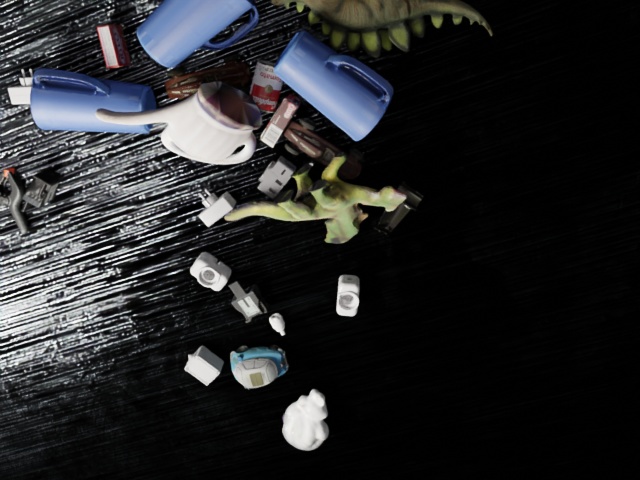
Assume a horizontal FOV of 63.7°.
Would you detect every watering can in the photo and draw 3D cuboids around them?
[{"bbox_3d":[-0.276,-0.254,1.109,0.346,0.106,0.221,16,144,-37],"label":"watering can"}]

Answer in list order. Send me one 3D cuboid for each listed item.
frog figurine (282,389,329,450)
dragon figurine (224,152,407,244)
[{"bbox_3d":[-0.029,0.507,1.447,0.138,0.124,0.156,41,121,8],"label":"frog figurine"},{"bbox_3d":[0.004,-0.062,1.224,0.407,0.125,0.238,-20,132,21],"label":"dragon figurine"}]
